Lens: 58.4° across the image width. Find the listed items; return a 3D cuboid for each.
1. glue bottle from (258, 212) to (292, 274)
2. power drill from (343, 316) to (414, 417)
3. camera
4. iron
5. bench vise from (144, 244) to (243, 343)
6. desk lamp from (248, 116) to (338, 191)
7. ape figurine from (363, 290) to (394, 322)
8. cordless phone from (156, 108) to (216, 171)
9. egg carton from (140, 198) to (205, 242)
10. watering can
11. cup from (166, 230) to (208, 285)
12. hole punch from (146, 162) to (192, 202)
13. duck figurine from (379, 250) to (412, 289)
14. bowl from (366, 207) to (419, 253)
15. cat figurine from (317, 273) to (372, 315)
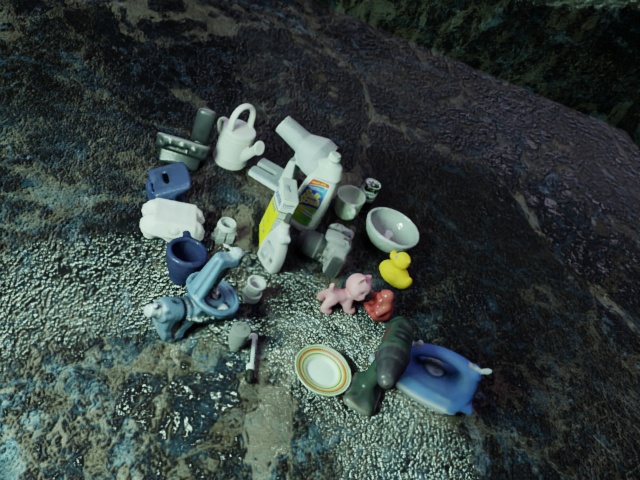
[{"bbox_3d":[-0.100,0.000,1.389,0.037,0.173,0.078,-8,50,-37],"label":"glue bottle"},{"bbox_3d":[0.128,0.270,1.189,0.075,0.208,0.230,29,38,3],"label":"power drill"},{"bbox_3d":[0.014,0.005,1.509,0.137,0.100,0.143,23,38,-5],"label":"camera"},{"bbox_3d":[0.252,0.287,1.298,0.258,0.141,0.119,26,38,-2],"label":"iron"},{"bbox_3d":[-0.234,0.112,1.143,0.121,0.219,0.208,39,39,15],"label":"bench vise"},{"bbox_3d":[-0.074,-0.234,1.638,0.203,0.213,0.118,30,38,3],"label":"desk lamp"},{"bbox_3d":[0.155,0.158,1.428,0.076,0.092,0.078,29,38,2],"label":"ape figurine"},{"bbox_3d":[-0.361,-0.294,1.556,0.148,0.185,0.094,13,40,-18],"label":"cordless phone"},{"bbox_3d":[-0.351,-0.041,1.369,0.151,0.069,0.107,10,41,-21],"label":"egg carton"},{"bbox_3d":[-0.227,-0.300,1.636,0.173,0.194,0.101,30,38,3],"label":"watering can"},{"bbox_3d":[-0.305,0.045,1.278,0.092,0.095,0.117,8,42,-24],"label":"cup"},{"bbox_3d":[-0.383,-0.140,1.445,0.101,0.091,0.108,0,45,-31],"label":"hole punch"},{"bbox_3d":[0.219,0.075,1.565,0.078,0.086,0.104,-14,54,-41],"label":"duck figurine"},{"bbox_3d":[0.200,-0.015,1.666,0.168,0.074,0.167,17,39,-14],"label":"bowl"},{"bbox_3d":[0.070,0.121,1.397,0.128,0.117,0.067,2,45,-29],"label":"cat figurine"}]
